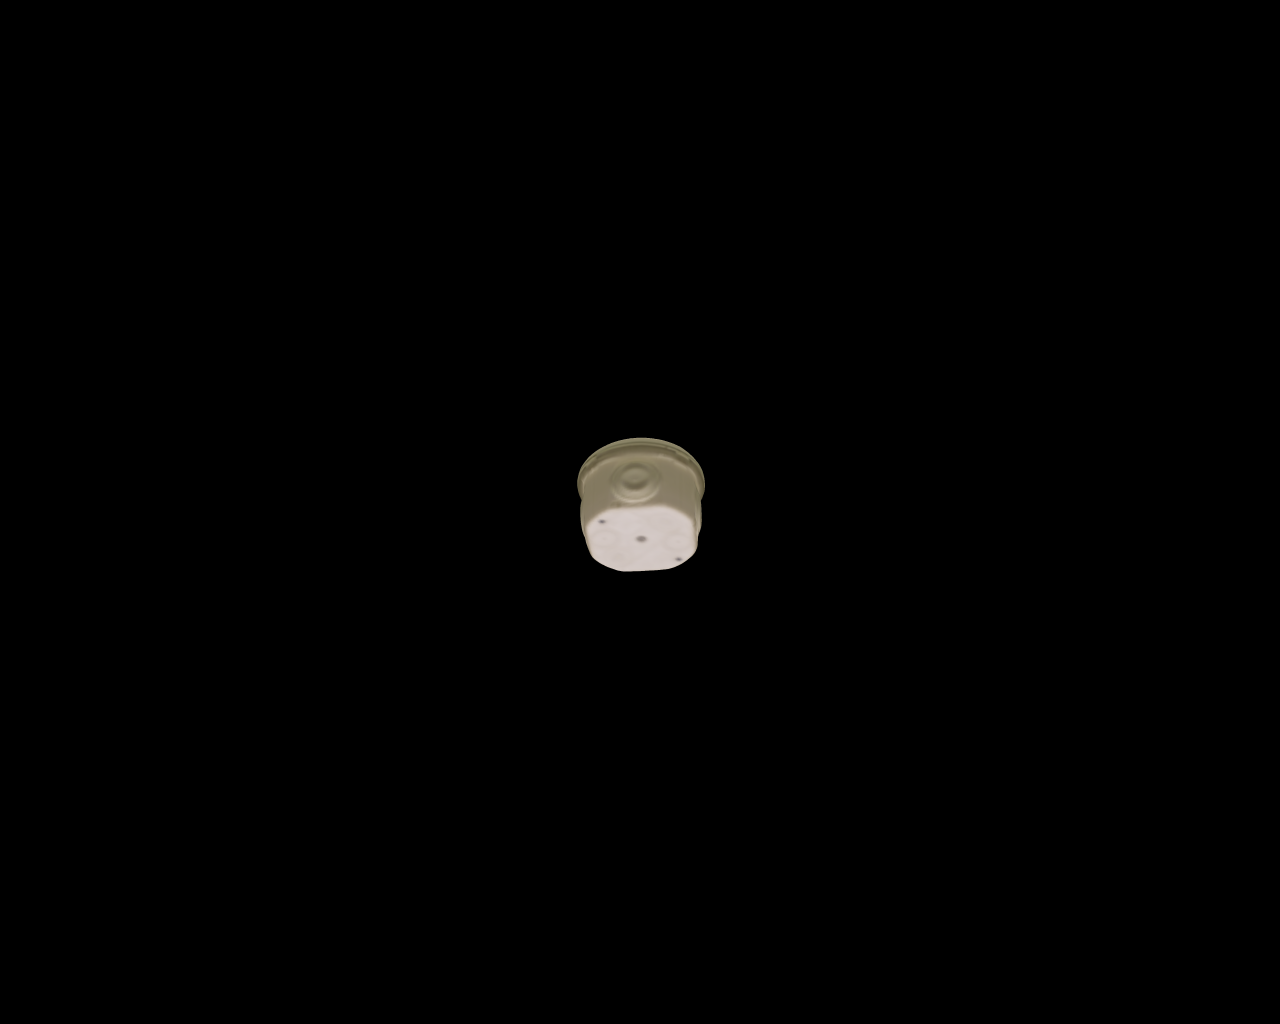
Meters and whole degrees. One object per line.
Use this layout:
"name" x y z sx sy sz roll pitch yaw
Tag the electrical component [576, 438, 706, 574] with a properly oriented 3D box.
"electrical component" 0.001 -0.003 0.650 0.080 0.051 0.080 0 -39 0
